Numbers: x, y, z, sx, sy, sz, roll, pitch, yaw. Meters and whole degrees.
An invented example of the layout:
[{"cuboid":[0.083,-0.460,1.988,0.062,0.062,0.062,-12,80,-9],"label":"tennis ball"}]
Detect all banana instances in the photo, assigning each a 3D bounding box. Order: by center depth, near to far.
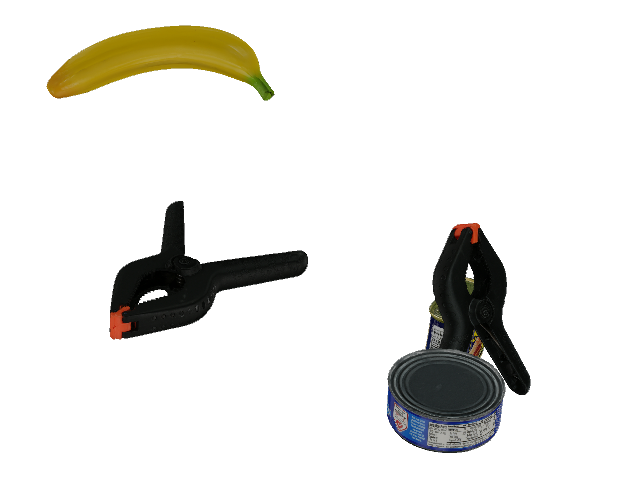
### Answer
[{"cuboid":[-0.140,-0.159,0.943,0.197,0.069,0.037,-1,-33,-4],"label":"banana"}]

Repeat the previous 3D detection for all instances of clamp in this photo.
[{"cuboid":[0.132,0.073,0.972,0.120,0.171,0.039,-15,3,-40],"label":"clamp"},{"cuboid":[-0.135,0.028,1.013,0.165,0.036,0.209,26,37,28],"label":"clamp"}]

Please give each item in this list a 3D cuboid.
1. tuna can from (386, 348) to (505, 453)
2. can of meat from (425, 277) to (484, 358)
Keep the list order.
[{"cuboid":[0.092,0.118,0.788,0.086,0.034,0.086,1,29,-1],"label":"tuna can"},{"cuboid":[0.153,0.102,1.187,0.057,0.084,0.102,18,30,19],"label":"can of meat"}]
